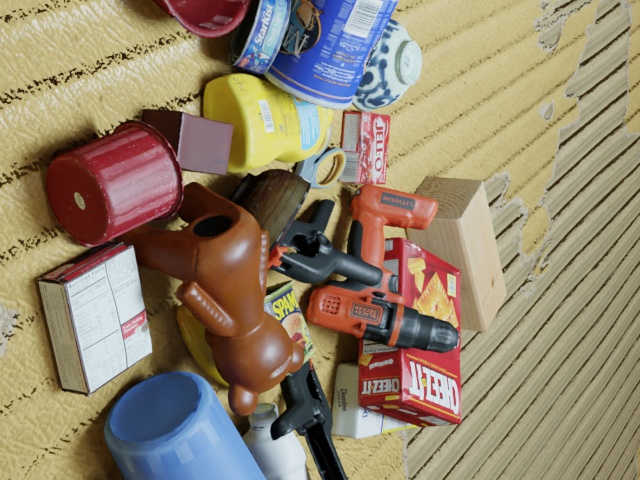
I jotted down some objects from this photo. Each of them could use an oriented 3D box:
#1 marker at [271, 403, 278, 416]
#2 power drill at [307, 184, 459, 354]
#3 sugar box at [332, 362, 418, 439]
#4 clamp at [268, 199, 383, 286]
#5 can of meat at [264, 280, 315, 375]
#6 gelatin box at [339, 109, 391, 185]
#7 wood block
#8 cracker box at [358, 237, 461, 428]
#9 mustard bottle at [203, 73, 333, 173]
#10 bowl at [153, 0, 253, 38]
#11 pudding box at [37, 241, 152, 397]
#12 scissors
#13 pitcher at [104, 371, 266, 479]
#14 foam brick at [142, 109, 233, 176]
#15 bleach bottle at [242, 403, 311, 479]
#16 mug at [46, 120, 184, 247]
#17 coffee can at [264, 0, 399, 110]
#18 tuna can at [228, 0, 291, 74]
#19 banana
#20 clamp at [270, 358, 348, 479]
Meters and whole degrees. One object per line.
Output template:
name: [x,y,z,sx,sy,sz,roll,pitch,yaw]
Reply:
marker: [-0.050,0.245,1.234,0.020,0.020,0.121,-37,126,-49]
power drill: [0.089,0.036,1.284,0.057,0.184,0.187,113,-9,-69]
sugar box: [0.079,0.207,1.407,0.175,0.048,0.093,8,87,-55]
clamp: [-0.008,0.001,1.197,0.171,0.120,0.039,4,134,-51]
can of meat: [-0.051,0.097,1.125,0.084,0.057,0.102,70,20,-3]
gelatin box: [0.057,-0.113,1.316,0.073,0.030,0.089,-3,99,-58]
wood block: [0.193,0.021,1.506,0.090,0.090,0.206,-53,138,-39]
cracker box: [0.120,0.121,1.373,0.164,0.072,0.213,28,57,-51]
mustard bottle: [-0.042,-0.129,1.127,0.191,0.058,0.096,-17,92,-56]
bowl: [-0.121,-0.267,0.977,0.161,0.055,0.162,-18,112,-55]
pudding box: [-0.197,0.068,0.946,0.089,0.039,0.113,-33,122,-50]
scissors: [-0.029,-0.077,1.203,0.201,0.016,0.096,-34,123,-50]
pitcher: [-0.115,0.240,1.046,0.144,0.149,0.243,-40,127,-27]
foam brick: [-0.127,-0.092,1.009,0.078,0.051,0.053,7,91,-57]
bleach bottle: [-0.046,0.302,1.197,0.067,0.103,0.251,-27,110,-46]
mug: [-0.181,-0.038,0.914,0.081,0.093,0.117,-31,159,-46]
coffee can: [0.012,-0.217,1.077,0.102,0.103,0.140,-15,136,-56]
tuna can: [-0.060,-0.209,1.057,0.033,0.086,0.086,17,79,-18]
banana: [-0.094,0.123,1.127,0.197,0.037,0.069,34,40,-58]
clamp: [-0.007,0.205,1.169,0.164,0.036,0.210,59,11,-24]
